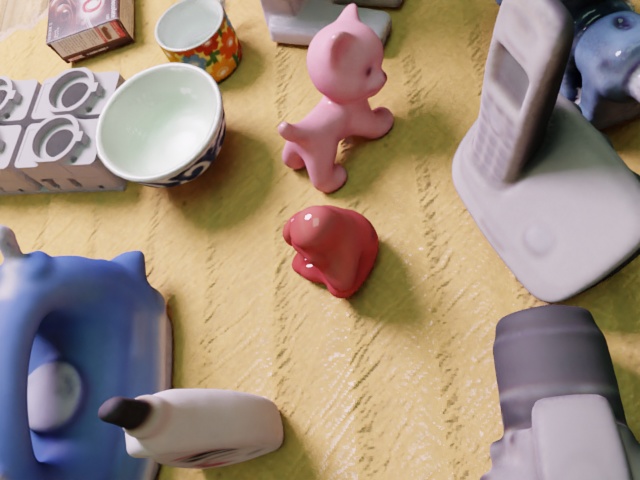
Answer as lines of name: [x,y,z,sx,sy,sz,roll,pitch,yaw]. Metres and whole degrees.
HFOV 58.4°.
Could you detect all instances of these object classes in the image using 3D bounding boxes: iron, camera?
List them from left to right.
iron: [-0.189,0.119,0.407,0.118,0.142,0.258,-13,64,11]
camera: [0.160,0.106,0.332,0.143,0.101,0.137,-8,65,13]

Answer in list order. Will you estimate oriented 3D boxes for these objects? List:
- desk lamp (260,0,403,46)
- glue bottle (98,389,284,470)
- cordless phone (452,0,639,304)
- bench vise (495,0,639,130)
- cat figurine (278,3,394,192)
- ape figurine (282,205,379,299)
desk lamp: [-0.041,-0.283,0.498,0.202,0.214,0.118,14,72,22]
glue bottle: [-0.084,0.117,0.358,0.078,0.173,0.037,-21,63,7]
cordless phone: [0.145,-0.054,0.359,0.094,0.185,0.147,-31,62,2]
bench vise: [0.193,-0.194,0.386,0.121,0.220,0.207,-38,62,-2]
cat figurine: [0.011,-0.121,0.466,0.067,0.118,0.128,34,80,26]
ape figurine: [0.004,0.002,0.429,0.076,0.092,0.077,-24,62,5]
